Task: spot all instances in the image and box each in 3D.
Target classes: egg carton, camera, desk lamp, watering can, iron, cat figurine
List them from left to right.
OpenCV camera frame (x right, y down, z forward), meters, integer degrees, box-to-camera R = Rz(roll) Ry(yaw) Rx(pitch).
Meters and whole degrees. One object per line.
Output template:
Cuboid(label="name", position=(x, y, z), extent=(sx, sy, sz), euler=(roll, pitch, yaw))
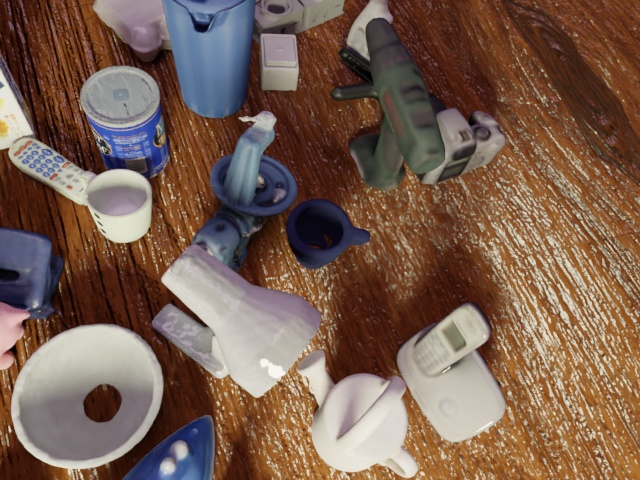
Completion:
Cuboid(label="cat figurine", position=(-0.412, 0.106, 0.686), extent=(0.128, 0.118, 0.067), euler=(11, 63, -3))
Cuboid(label="egg carton", position=(-0.303, -0.376, 0.970), extent=(0.107, 0.069, 0.150), euler=(-40, 75, -24))
Cuboid(label="iron", position=(-0.187, 0.296, 0.613), extent=(0.118, 0.141, 0.258), euler=(25, 63, 4))
Cuboid(label="desk lamp", position=(-0.109, 0.098, 0.683), extent=(0.203, 0.213, 0.118), euler=(34, 64, 9))
Cuboid(label="watering can", position=(0.043, 0.204, 0.664), extent=(0.173, 0.194, 0.101), euler=(23, 63, 3))
Cuboid(label="camera", position=(0.210, -0.181, 0.935), extent=(0.143, 0.101, 0.136), euler=(-20, 68, -17))

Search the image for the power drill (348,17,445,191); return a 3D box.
Cuboid(label="power drill", position=(0.104, -0.179, 0.857), extent=(0.076, 0.208, 0.229), euler=(-17, 67, -16))

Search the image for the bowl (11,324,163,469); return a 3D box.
Cuboid(label="bowl", position=(-0.271, 0.191, 0.690), extent=(0.167, 0.075, 0.167), euler=(4, 63, -7))

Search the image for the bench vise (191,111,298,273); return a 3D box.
Cuboid(label="bench vise", position=(-0.095, -0.054, 0.757), extent=(0.121, 0.220, 0.207), euler=(13, 62, -2))

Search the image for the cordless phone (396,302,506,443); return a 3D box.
Cuboid(label="cordless phone", position=(0.178, 0.162, 0.711), extent=(0.094, 0.185, 0.147), euler=(-27, 70, -20))

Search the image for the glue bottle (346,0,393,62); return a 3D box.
Cuboid(label="glue bottle", position=(0.092, -0.369, 0.969), extent=(0.037, 0.173, 0.078), euler=(-40, 75, -23))

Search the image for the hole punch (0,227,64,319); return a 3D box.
Cuboid(label="hole punch", position=(-0.395, 0.043, 0.735), extent=(0.108, 0.091, 0.101), euler=(8, 63, -5))

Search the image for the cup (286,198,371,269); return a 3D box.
Cuboid(label="cup", position=(0.007, 0.003, 0.815), extent=(0.118, 0.095, 0.091), euler=(7, 63, -5))
